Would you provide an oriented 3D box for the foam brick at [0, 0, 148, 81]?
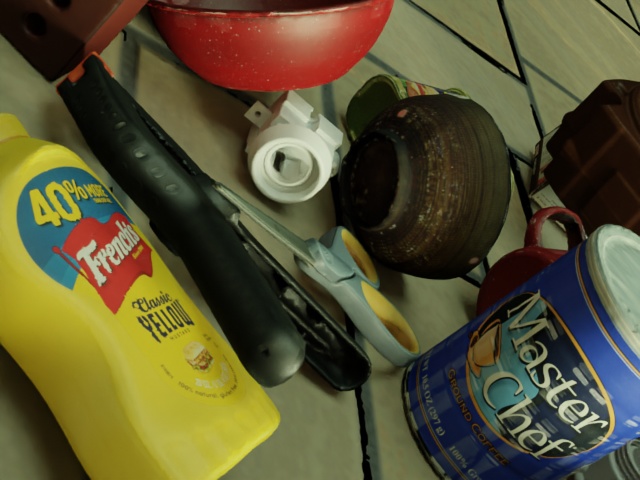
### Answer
[{"bbox_3d":[-0.121,-0.130,0.545,0.053,0.078,0.051,46,31,-5],"label":"foam brick"}]

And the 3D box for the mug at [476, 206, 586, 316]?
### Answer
[{"bbox_3d":[0.156,0.036,0.691,0.081,0.093,0.117,6,80,-42],"label":"mug"}]

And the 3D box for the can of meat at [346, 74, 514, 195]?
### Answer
[{"bbox_3d":[0.073,-0.061,0.731,0.083,0.058,0.102,5,53,-45],"label":"can of meat"}]

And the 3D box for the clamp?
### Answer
[{"bbox_3d":[-0.053,-0.005,0.512,0.210,0.036,0.164,50,3,22],"label":"clamp"}]

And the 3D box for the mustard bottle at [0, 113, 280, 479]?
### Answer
[{"bbox_3d":[-0.099,0.019,0.435,0.191,0.058,0.096,52,23,6],"label":"mustard bottle"}]

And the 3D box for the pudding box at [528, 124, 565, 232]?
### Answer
[{"bbox_3d":[0.229,-0.033,0.906,0.113,0.039,0.090,40,34,-13],"label":"pudding box"}]

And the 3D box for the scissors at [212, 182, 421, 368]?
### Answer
[{"bbox_3d":[-0.004,0.001,0.558,0.201,0.016,0.096,46,16,-41],"label":"scissors"}]

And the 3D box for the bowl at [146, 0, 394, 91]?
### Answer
[{"bbox_3d":[-0.028,-0.127,0.632,0.162,0.055,0.162,-1,25,0],"label":"bowl"}]

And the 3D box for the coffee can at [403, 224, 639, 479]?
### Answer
[{"bbox_3d":[0.130,0.072,0.581,0.102,0.141,0.103,31,37,-27],"label":"coffee can"}]
